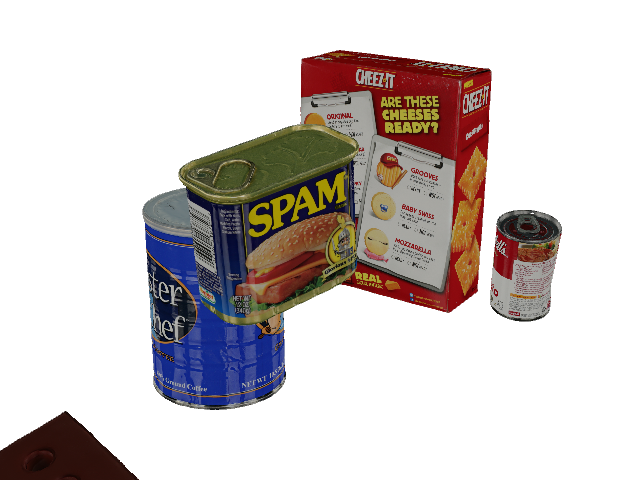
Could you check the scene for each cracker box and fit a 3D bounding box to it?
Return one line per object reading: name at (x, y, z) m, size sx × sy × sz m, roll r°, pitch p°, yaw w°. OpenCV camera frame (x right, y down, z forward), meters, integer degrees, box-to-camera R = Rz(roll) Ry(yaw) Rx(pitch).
cracker box at (0.066, -0.058, 0.980) m, size 0.164 × 0.214 × 0.072 m, roll 14°, pitch 24°, yaw 31°

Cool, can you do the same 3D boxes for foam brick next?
foam brick at (-0.111, 0.127, 0.482) m, size 0.052 × 0.051 × 0.078 m, roll -31°, pitch 44°, yaw -32°

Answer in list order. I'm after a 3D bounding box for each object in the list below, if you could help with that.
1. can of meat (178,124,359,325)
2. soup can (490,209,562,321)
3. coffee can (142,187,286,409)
can of meat at (-0.026, -0.010, 0.612) m, size 0.101 × 0.084 × 0.058 m, roll -23°, pitch 35°, yaw -32°
soup can at (0.219, 0.027, 1.146) m, size 0.068 × 0.102 × 0.068 m, roll 0°, pitch 30°, yaw 0°
coffee can at (-0.077, 0.040, 0.796) m, size 0.103 × 0.140 × 0.103 m, roll 0°, pitch 20°, yaw 0°
